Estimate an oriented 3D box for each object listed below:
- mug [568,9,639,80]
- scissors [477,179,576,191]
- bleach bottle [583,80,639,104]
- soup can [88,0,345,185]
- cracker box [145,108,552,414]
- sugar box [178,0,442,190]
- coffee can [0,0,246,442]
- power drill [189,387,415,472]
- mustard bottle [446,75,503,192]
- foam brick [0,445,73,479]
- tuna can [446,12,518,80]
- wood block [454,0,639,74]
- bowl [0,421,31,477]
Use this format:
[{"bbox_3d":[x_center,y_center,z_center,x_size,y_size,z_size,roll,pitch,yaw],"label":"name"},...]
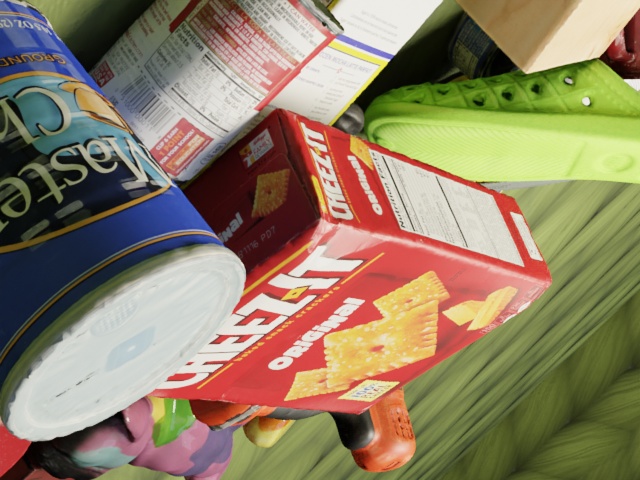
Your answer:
[{"bbox_3d":[0.209,-0.149,0.714,0.117,0.093,0.081,-17,108,-56],"label":"mug"},{"bbox_3d":[0.090,-0.045,0.784,0.202,0.016,0.096,-15,148,6],"label":"scissors"},{"bbox_3d":[0.244,-0.146,0.905,0.251,0.068,0.102,-41,161,11],"label":"bleach bottle"},{"bbox_3d":[-0.048,-0.082,0.476,0.102,0.068,0.068,-43,161,12],"label":"soup can"},{"bbox_3d":[0.003,0.027,0.579,0.164,0.072,0.213,-38,149,28],"label":"cracker box"},{"bbox_3d":[-0.008,-0.097,0.559,0.176,0.048,0.093,-49,160,17],"label":"sugar box"},{"bbox_3d":[-0.110,-0.010,0.410,0.102,0.140,0.103,-35,161,-14],"label":"coffee can"},{"bbox_3d":[-0.015,0.066,0.738,0.057,0.184,0.187,-35,148,31],"label":"power drill"},{"bbox_3d":[0.108,-0.053,0.853,0.096,0.058,0.192,-12,152,-22],"label":"mustard bottle"},{"bbox_3d":[-0.205,0.152,0.740,0.053,0.051,0.078,-43,161,10],"label":"foam brick"},{"bbox_3d":[0.130,-0.144,0.732,0.086,0.034,0.086,-35,160,-15],"label":"tuna can"},{"bbox_3d":[0.164,-0.201,0.579,0.090,0.090,0.206,-20,154,-45],"label":"wood block"},{"bbox_3d":[-0.220,0.114,0.620,0.162,0.055,0.162,-35,161,-15],"label":"bowl"}]
